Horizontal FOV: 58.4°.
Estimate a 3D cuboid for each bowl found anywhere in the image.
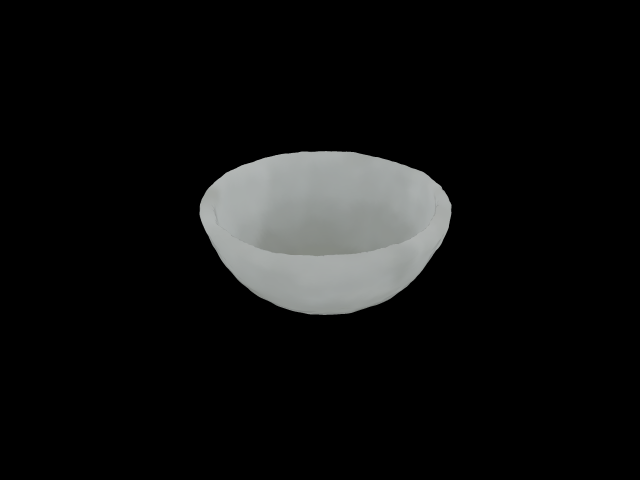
[{"bbox_3d":[0.004,0.001,0.400,0.167,0.075,0.167,0,31,0],"label":"bowl"}]
